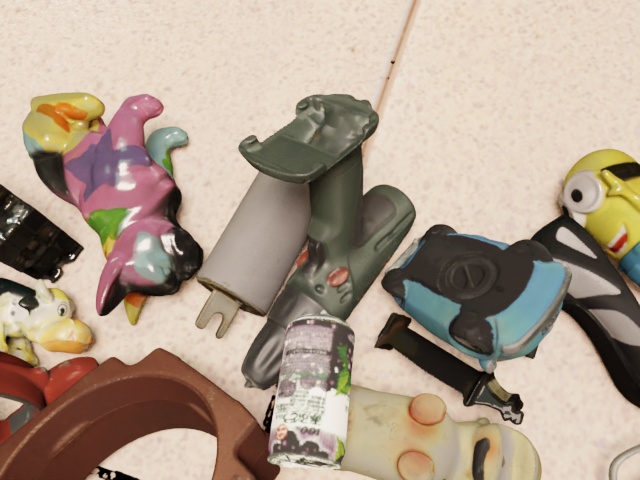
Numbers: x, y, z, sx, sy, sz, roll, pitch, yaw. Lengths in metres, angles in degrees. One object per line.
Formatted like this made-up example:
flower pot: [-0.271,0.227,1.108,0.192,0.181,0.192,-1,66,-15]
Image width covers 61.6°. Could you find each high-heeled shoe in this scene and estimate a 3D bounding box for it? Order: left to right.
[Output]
high-heeled shoe: [0.297,0.074,0.472,0.249,0.086,0.145,20,80,21]

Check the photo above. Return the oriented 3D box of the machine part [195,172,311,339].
machine part: [-0.047,-0.015,0.531,0.079,0.079,0.243,25,72,11]

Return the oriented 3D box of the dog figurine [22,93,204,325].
dog figurine: [-0.208,-0.029,0.530,0.192,0.108,0.219,0,73,2]

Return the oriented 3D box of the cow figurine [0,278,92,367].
cow figurine: [-0.300,0.072,0.518,0.167,0.068,0.098,-4,61,0]

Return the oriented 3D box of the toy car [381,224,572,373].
toy car: [0.137,0.058,0.479,0.109,0.102,0.162,-47,38,-20]

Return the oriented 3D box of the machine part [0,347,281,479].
machine part: [-0.146,0.195,0.403,0.201,0.087,0.201,21,49,38]

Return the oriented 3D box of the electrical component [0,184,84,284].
electrical component: [-0.312,-0.021,0.514,0.115,0.134,0.058,28,73,14]

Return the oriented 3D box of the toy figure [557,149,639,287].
toy figure: [0.309,-0.010,0.511,0.089,0.082,0.180,-21,58,-39]

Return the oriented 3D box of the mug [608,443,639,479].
mug: [0.272,0.225,0.428,0.107,0.080,0.109,-28,77,3]

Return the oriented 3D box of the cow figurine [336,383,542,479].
cow figurine: [0.079,0.171,0.445,0.195,0.127,0.085,6,64,20]

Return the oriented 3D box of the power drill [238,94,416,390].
power drill: [-0.001,-0.001,0.455,0.086,0.207,0.232,24,55,37]

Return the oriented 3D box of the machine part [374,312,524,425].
machine part: [0.117,0.116,0.483,0.139,0.084,0.039,31,100,21]

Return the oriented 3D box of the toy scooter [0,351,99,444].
toy scooter: [-0.282,0.149,0.450,0.184,0.135,0.075,-40,43,-13]
